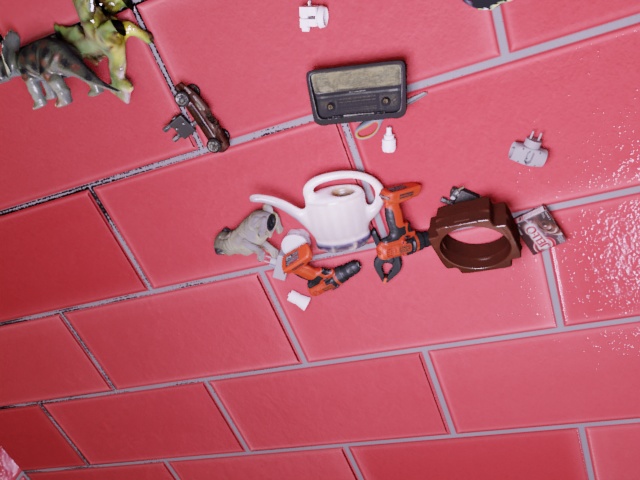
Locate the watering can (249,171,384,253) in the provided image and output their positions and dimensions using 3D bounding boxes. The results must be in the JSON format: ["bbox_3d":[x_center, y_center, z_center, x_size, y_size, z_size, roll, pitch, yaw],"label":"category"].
[{"bbox_3d":[0.004,-0.069,1.364,0.347,0.106,0.220,-10,117,6],"label":"watering can"}]

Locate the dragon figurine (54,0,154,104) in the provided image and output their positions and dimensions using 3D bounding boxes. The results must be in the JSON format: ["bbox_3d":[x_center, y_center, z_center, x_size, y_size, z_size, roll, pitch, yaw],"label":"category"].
[{"bbox_3d":[-0.565,-0.523,1.243,0.241,0.125,0.405,-19,114,31],"label":"dragon figurine"}]

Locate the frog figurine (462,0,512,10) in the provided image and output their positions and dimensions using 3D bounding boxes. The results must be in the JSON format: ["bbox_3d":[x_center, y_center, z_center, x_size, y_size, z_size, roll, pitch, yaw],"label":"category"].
[{"bbox_3d":[0.344,-0.558,1.041,0.137,0.122,0.160,10,86,16],"label":"frog figurine"}]
